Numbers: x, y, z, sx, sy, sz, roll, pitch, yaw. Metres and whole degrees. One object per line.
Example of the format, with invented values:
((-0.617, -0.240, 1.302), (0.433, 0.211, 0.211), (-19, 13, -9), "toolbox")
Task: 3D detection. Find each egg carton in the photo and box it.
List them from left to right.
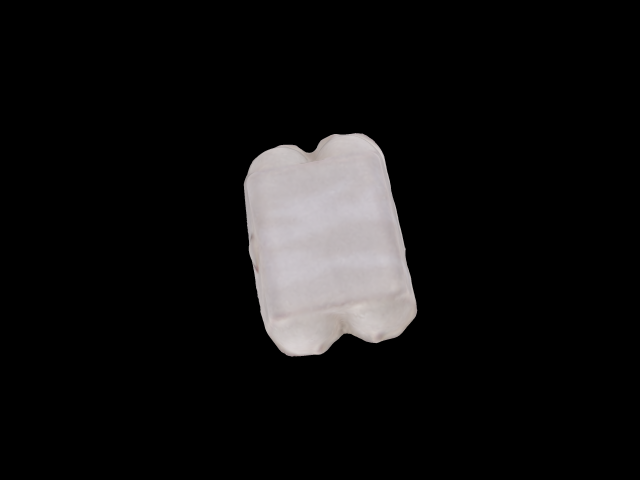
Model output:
((0.004, 0.001, 0.400), (0.107, 0.069, 0.150), (-11, 79, -2), "egg carton")
